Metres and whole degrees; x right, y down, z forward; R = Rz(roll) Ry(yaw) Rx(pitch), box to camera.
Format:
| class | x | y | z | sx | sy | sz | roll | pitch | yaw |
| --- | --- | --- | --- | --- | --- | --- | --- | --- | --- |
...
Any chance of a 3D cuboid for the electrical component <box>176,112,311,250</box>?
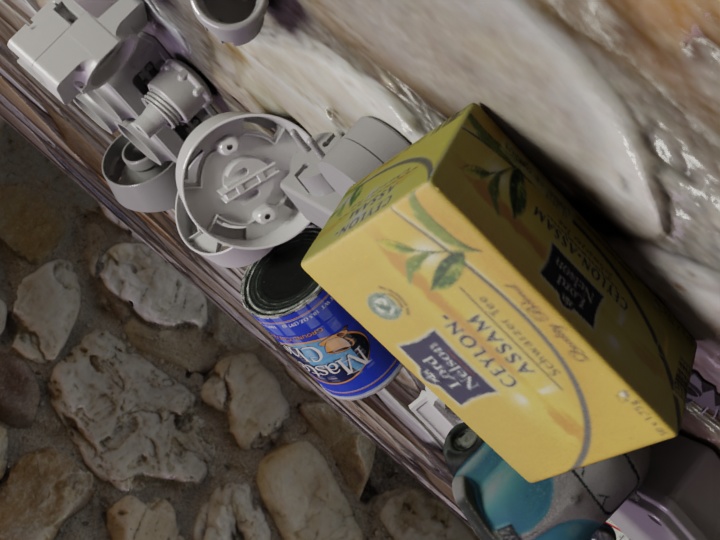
| class | x | y | z | sx | sy | sz | roll | pitch | yaw |
| --- | --- | --- | --- | --- | --- | --- | --- | --- | --- |
| electrical component | -0.080 | -0.065 | 0.765 | 0.099 | 0.099 | 0.064 | 47 | 175 | -27 |

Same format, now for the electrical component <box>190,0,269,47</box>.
| class | x | y | z | sx | sy | sz | roll | pitch | yaw |
| --- | --- | --- | --- | --- | --- | --- | --- | --- | --- |
| electrical component | -0.067 | -0.139 | 0.561 | 0.040 | 0.040 | 0.046 | 42 | 176 | -1 |

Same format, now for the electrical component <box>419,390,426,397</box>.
| class | x | y | z | sx | sy | sz | roll | pitch | yaw |
| --- | --- | --- | --- | --- | --- | --- | --- | --- | --- |
| electrical component | 0.090 | 0.116 | 0.987 | 0.078 | 0.057 | 0.058 | 39 | 170 | 13 |

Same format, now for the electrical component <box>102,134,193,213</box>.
| class | x | y | z | sx | sy | sz | roll | pitch | yaw |
| --- | --- | --- | --- | --- | --- | --- | --- | --- | --- |
| electrical component | -0.208 | -0.103 | 1.091 | 0.099 | 0.099 | 0.064 | 34 | 161 | 37 |

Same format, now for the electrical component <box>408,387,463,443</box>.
| class | x | y | z | sx | sy | sz | roll | pitch | yaw |
| --- | --- | --- | --- | --- | --- | --- | --- | --- | --- |
| electrical component | 0.104 | 0.122 | 0.918 | 0.121 | 0.079 | 0.063 | 47 | -173 | -27 |

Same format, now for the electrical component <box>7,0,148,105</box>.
| class | x | y | z | sx | sy | sz | roll | pitch | yaw |
| --- | --- | --- | --- | --- | --- | --- | --- | --- | --- |
| electrical component | -0.202 | -0.170 | 0.787 | 0.056 | 0.089 | 0.050 | 42 | 170 | 0 |

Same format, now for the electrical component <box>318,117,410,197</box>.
| class | x | y | z | sx | sy | sz | roll | pitch | yaw |
| --- | --- | --- | --- | --- | --- | --- | --- | --- | --- |
| electrical component | 0.021 | -0.017 | 0.638 | 0.138 | 0.073 | 0.052 | 48 | 168 | -32 |

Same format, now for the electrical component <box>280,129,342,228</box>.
| class | x | y | z | sx | sy | sz | roll | pitch | yaw |
| --- | --- | --- | --- | --- | --- | --- | --- | --- | --- |
| electrical component | -0.019 | -0.061 | 0.681 | 0.066 | 0.047 | 0.076 | 31 | 166 | 46 |

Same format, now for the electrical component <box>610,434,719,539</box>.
| class | x | y | z | sx | sy | sz | roll | pitch | yaw |
| --- | --- | --- | --- | --- | --- | --- | --- | --- | --- |
| electrical component | 0.204 | 0.151 | 0.705 | 0.108 | 0.056 | 0.109 | 46 | 169 | -25 |

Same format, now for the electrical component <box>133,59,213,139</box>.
| class | x | y | z | sx | sy | sz | roll | pitch | yaw |
| --- | --- | --- | --- | --- | --- | --- | --- | --- | --- |
| electrical component | -0.150 | -0.130 | 0.840 | 0.048 | 0.062 | 0.048 | 40 | 170 | 9 |

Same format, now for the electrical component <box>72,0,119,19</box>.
| class | x | y | z | sx | sy | sz | roll | pitch | yaw |
| --- | --- | --- | --- | --- | --- | --- | --- | --- | --- |
| electrical component | -0.187 | -0.213 | 0.694 | 0.099 | 0.064 | 0.099 | 44 | -176 | -4 |

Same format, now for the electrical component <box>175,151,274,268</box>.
| class | x | y | z | sx | sy | sz | roll | pitch | yaw |
| --- | --- | --- | --- | --- | --- | --- | --- | --- | --- |
| electrical component | -0.112 | -0.054 | 0.934 | 0.099 | 0.099 | 0.064 | 35 | 174 | 36 |

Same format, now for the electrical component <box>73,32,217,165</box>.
| class | x | y | z | sx | sy | sz | roll | pitch | yaw |
| --- | --- | --- | --- | --- | --- | --- | --- | --- | --- |
| electrical component | -0.212 | -0.163 | 0.938 | 0.186 | 0.060 | 0.105 | 31 | 166 | 46 |
